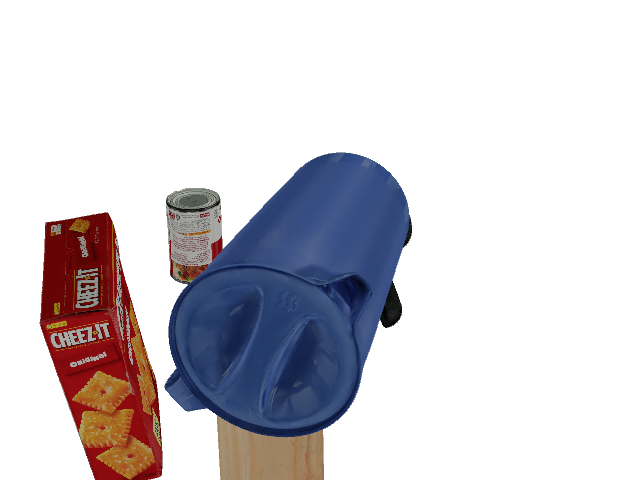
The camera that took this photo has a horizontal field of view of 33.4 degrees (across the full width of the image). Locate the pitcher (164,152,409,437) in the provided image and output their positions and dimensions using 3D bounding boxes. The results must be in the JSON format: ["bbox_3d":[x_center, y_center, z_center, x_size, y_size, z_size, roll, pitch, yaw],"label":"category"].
[{"bbox_3d":[-0.016,0.030,0.799,0.149,0.145,0.242,10,28,12],"label":"pitcher"}]

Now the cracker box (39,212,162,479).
[{"bbox_3d":[-0.209,0.106,1.032,0.072,0.214,0.164,-11,35,-5],"label":"cracker box"}]

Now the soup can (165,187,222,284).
[{"bbox_3d":[-0.155,-0.006,1.314,0.068,0.102,0.068,0,26,0],"label":"soup can"}]

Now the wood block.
[{"bbox_3d":[-0.043,0.203,0.937,0.090,0.206,0.091,-2,19,-5],"label":"wood block"}]

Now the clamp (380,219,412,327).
[{"bbox_3d":[0.035,0.003,0.986,0.165,0.036,0.209,24,37,22],"label":"clamp"}]
